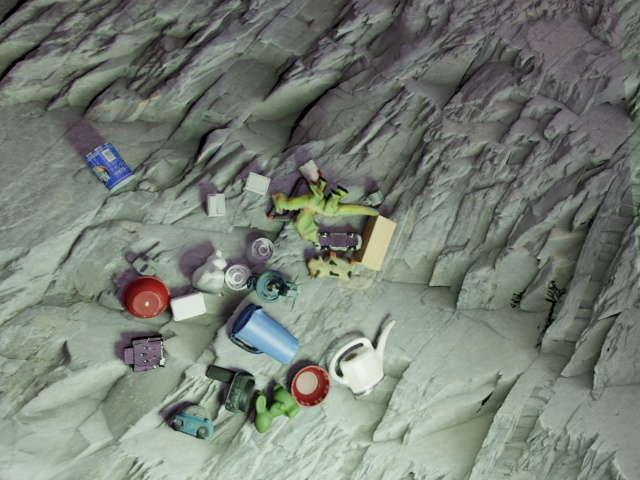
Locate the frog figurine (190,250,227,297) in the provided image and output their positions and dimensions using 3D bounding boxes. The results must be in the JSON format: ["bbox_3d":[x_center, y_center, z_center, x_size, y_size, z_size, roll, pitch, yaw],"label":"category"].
[{"bbox_3d":[-0.392,0.112,1.844,0.122,0.137,0.160,13,86,-37],"label":"frog figurine"}]

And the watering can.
[{"bbox_3d":[0.198,0.483,2.068,0.350,0.104,0.223,-27,99,-19],"label":"watering can"}]

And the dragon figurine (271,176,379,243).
[{"bbox_3d":[0.006,-0.100,1.987,0.408,0.124,0.240,27,107,-16],"label":"dragon figurine"}]
